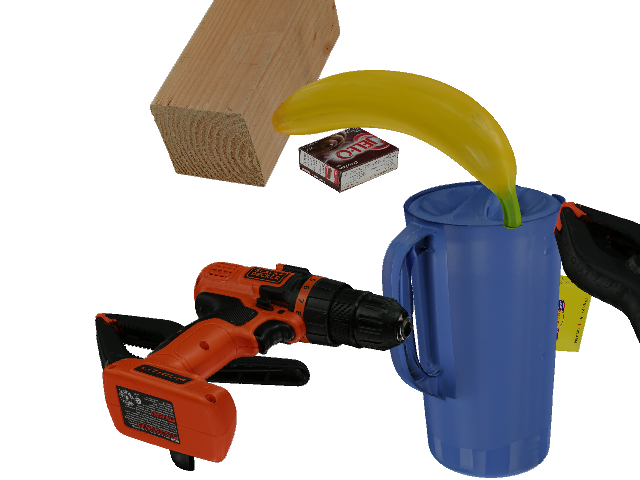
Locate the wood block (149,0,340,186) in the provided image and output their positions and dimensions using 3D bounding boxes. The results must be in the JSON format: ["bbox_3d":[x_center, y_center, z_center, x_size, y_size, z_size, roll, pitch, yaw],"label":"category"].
[{"bbox_3d":[-0.062,-0.158,0.966,0.091,0.206,0.090,10,-36,20],"label":"wood block"}]

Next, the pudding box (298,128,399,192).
[{"bbox_3d":[0.039,-0.115,1.489,0.113,0.039,0.090,-26,41,-32],"label":"pudding box"}]

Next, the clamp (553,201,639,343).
[{"bbox_3d":[0.232,0.030,0.728,0.120,0.039,0.172,-7,43,-28],"label":"clamp"}]

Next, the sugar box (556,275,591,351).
[{"bbox_3d":[0.245,0.088,1.337,0.176,0.093,0.048,3,19,-14],"label":"sugar box"}]

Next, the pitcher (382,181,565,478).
[{"bbox_3d":[0.134,0.078,0.916,0.149,0.243,0.145,-1,18,8],"label":"pitcher"}]

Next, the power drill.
[{"bbox_3d":[-0.049,0.081,0.770,0.185,0.057,0.187,8,29,30],"label":"power drill"}]

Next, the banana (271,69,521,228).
[{"bbox_3d":[0.048,-0.073,0.676,0.198,0.070,0.037,26,12,34],"label":"banana"}]

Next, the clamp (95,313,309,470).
[{"bbox_3d":[-0.126,0.117,0.989,0.164,0.036,0.210,-25,42,-38],"label":"clamp"}]
